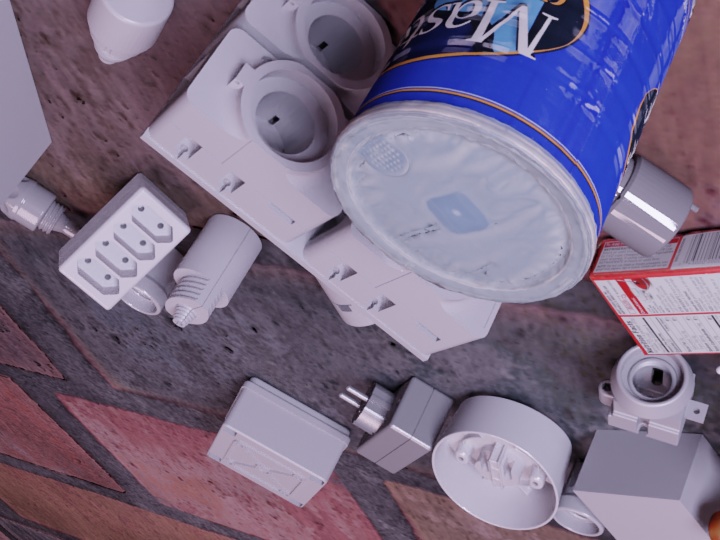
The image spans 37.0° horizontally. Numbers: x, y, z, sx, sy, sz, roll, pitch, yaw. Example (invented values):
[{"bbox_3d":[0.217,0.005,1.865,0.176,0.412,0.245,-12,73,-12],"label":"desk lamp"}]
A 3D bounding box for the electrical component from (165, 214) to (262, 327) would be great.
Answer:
[{"bbox_3d":[-0.106,0.005,0.751,0.043,0.081,0.043,21,150,13],"label":"electrical component"}]

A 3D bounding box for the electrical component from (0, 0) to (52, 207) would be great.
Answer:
[{"bbox_3d":[-0.267,-0.112,0.681,0.060,0.105,0.186,23,150,10],"label":"electrical component"}]

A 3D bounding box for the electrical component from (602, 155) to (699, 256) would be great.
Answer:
[{"bbox_3d":[0.125,-0.039,0.525,0.078,0.040,0.040,32,150,-7],"label":"electrical component"}]

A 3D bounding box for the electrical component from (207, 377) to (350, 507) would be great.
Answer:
[{"bbox_3d":[-0.077,0.161,0.995,0.109,0.056,0.108,30,151,-2],"label":"electrical component"}]

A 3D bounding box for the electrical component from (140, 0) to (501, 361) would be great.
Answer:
[{"bbox_3d":[0.002,-0.055,0.541,0.186,0.105,0.060,39,149,-17],"label":"electrical component"}]

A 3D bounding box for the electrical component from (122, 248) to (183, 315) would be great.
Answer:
[{"bbox_3d":[-0.161,0.005,0.833,0.040,0.046,0.040,21,150,13],"label":"electrical component"}]

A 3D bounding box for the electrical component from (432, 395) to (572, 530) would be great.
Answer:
[{"bbox_3d":[0.106,0.141,0.798,0.099,0.064,0.099,21,150,13],"label":"electrical component"}]

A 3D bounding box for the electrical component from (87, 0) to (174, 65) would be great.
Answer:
[{"bbox_3d":[-0.130,-0.137,0.591,0.040,0.040,0.078,35,151,-11],"label":"electrical component"}]

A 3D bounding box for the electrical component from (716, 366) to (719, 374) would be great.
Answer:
[{"bbox_3d":[0.234,0.064,0.586,0.076,0.047,0.083,21,150,12],"label":"electrical component"}]

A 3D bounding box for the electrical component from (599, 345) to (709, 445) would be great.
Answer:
[{"bbox_3d":[0.178,0.074,0.654,0.066,0.048,0.055,16,156,22],"label":"electrical component"}]

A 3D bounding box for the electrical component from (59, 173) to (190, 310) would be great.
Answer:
[{"bbox_3d":[-0.171,-0.027,0.773,0.047,0.083,0.075,44,-175,-26],"label":"electrical component"}]

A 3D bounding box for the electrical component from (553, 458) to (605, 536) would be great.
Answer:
[{"bbox_3d":[0.170,0.170,0.807,0.040,0.046,0.040,21,150,13],"label":"electrical component"}]

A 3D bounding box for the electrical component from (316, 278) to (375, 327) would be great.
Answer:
[{"bbox_3d":[0.000,0.000,0.681,0.055,0.055,0.047,-2,135,42],"label":"electrical component"}]

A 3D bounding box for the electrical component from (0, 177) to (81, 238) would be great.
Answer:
[{"bbox_3d":[-0.247,-0.045,0.841,0.061,0.035,0.035,33,150,-13],"label":"electrical component"}]

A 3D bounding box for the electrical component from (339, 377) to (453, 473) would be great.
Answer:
[{"bbox_3d":[0.019,0.114,0.848,0.076,0.047,0.083,31,151,-5],"label":"electrical component"}]
